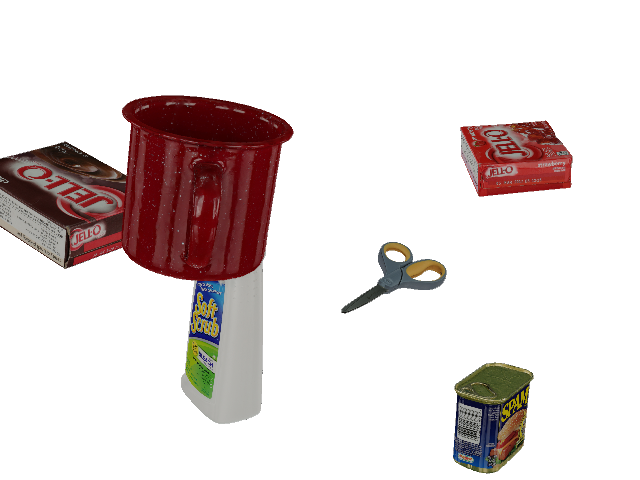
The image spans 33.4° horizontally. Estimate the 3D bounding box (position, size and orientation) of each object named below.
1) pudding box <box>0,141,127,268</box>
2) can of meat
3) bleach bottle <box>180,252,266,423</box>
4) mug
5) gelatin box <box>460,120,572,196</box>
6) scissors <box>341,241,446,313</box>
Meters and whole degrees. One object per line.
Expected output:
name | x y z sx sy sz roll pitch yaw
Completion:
pudding box | -0.186 -0.028 0.777 0.114 0.039 0.089 26 30 30
can of meat | 0.180 0.186 1.120 0.058 0.084 0.101 12 18 31
bleach bottle | -0.098 0.059 1.106 0.068 0.251 0.103 -10 28 -30
mug | -0.065 -0.024 0.581 0.093 0.081 0.117 5 21 -12
gelatin box | 0.155 -0.067 0.853 0.073 0.030 0.089 -4 25 0
scissors | 0.071 0.041 1.280 0.201 0.016 0.096 -10 41 -42
